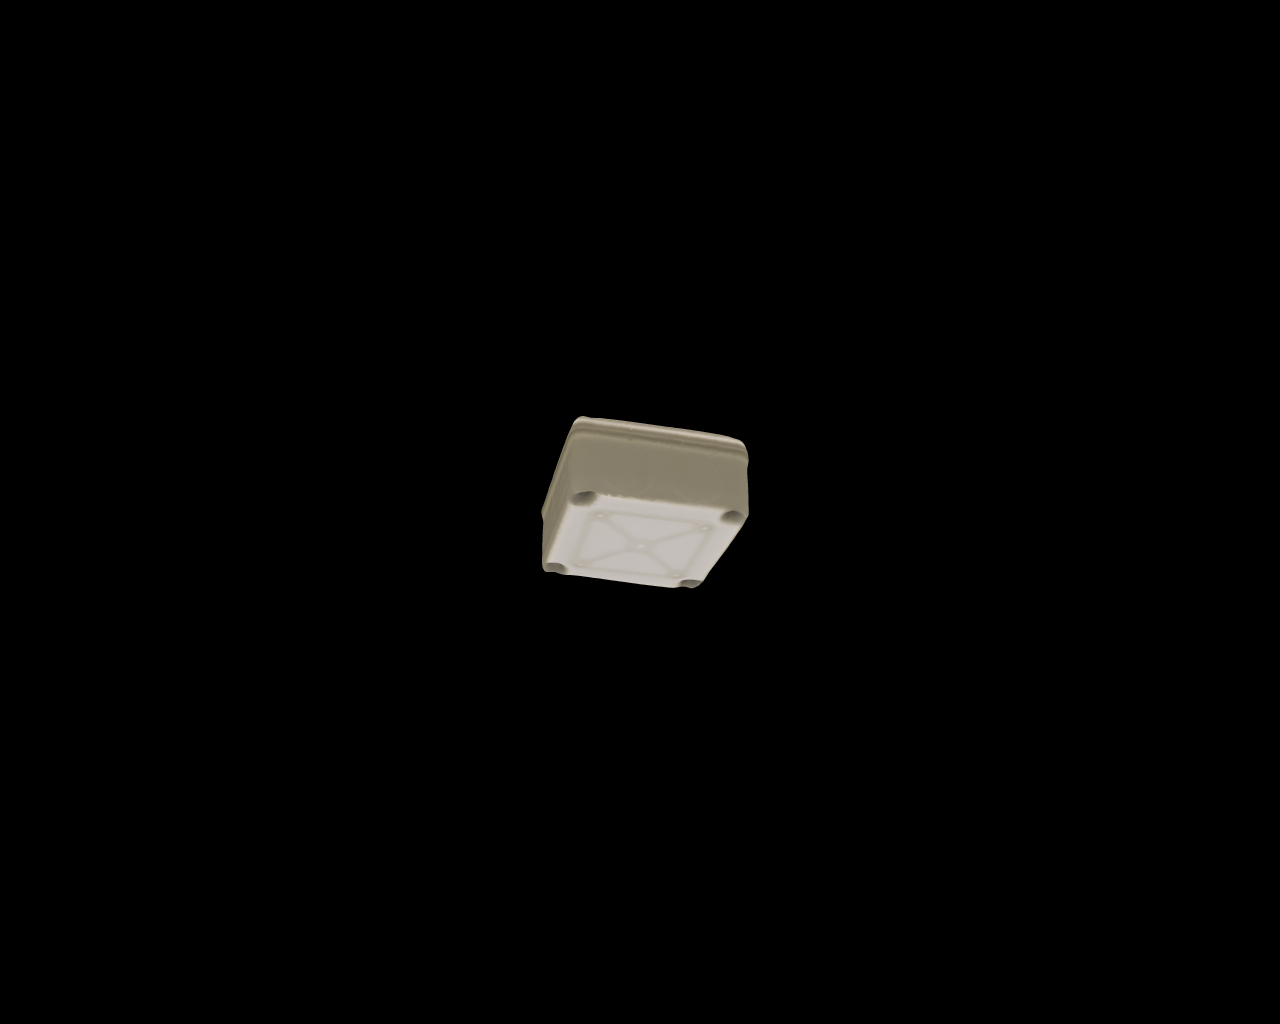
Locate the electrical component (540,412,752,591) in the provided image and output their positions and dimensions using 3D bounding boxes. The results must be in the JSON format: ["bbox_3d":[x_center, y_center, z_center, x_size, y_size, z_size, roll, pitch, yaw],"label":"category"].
[{"bbox_3d":[0.001,-0.003,0.650,0.109,0.056,0.108,7,-31,-13],"label":"electrical component"}]
